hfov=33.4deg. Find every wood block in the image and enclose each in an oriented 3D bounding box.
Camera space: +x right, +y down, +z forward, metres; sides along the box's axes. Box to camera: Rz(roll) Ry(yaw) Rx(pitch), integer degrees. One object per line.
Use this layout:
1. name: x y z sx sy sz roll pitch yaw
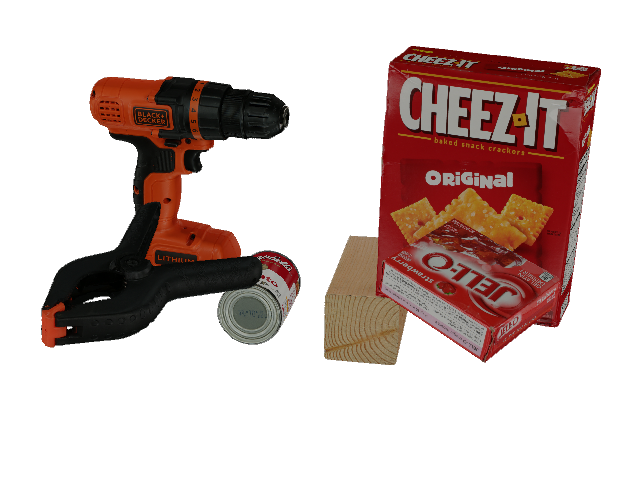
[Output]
1. wood block: 0.065 0.072 1.368 0.091 0.090 0.206 4 21 8

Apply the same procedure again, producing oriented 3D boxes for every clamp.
1. clamp: -0.141 0.023 0.783 0.171 0.039 0.120 -21 38 -40

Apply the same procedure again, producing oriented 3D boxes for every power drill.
1. power drill: -0.116 -0.060 0.987 0.184 0.188 0.057 8 31 15

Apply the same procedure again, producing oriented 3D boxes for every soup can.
1. soup can: -0.063 0.058 1.104 0.068 0.068 0.102 0 18 10

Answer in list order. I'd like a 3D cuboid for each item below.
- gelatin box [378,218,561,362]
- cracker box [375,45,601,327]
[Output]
1. gelatin box: 0.094 0.028 0.673 0.089 0.030 0.073 33 45 32
2. cracker box: 0.136 -0.044 0.899 0.164 0.214 0.072 10 25 19
